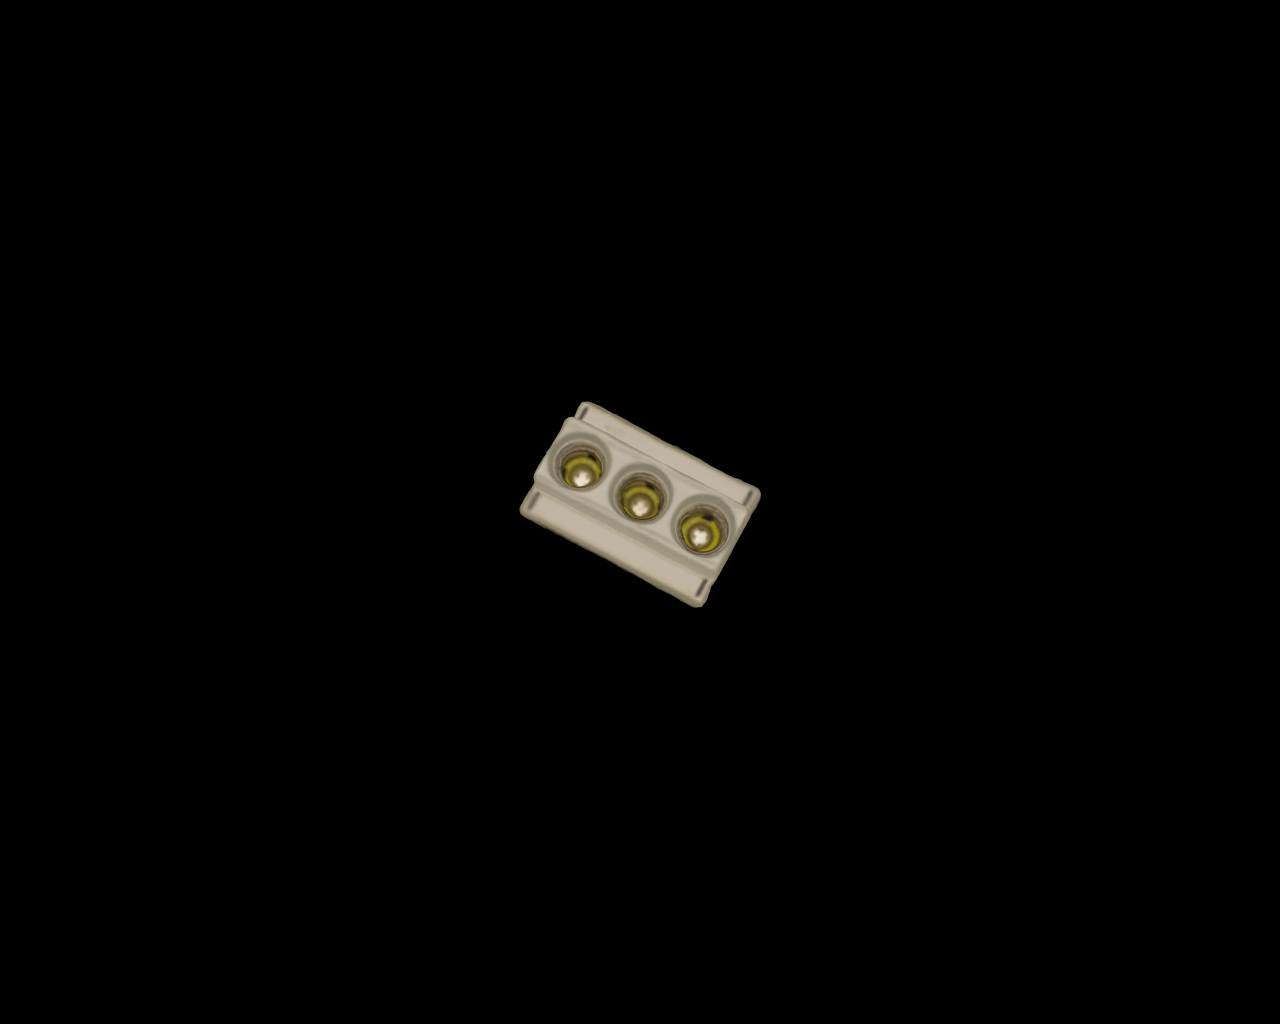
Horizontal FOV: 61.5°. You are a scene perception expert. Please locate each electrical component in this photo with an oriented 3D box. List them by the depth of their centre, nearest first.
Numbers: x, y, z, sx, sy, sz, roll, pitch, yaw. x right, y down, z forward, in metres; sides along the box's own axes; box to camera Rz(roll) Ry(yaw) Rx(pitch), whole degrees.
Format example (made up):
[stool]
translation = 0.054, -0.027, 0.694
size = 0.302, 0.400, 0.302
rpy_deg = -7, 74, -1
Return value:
[electrical component]
translation = 0.001, -0.003, 0.650
size = 0.121, 0.079, 0.063
rpy_deg = 27, -14, 7
